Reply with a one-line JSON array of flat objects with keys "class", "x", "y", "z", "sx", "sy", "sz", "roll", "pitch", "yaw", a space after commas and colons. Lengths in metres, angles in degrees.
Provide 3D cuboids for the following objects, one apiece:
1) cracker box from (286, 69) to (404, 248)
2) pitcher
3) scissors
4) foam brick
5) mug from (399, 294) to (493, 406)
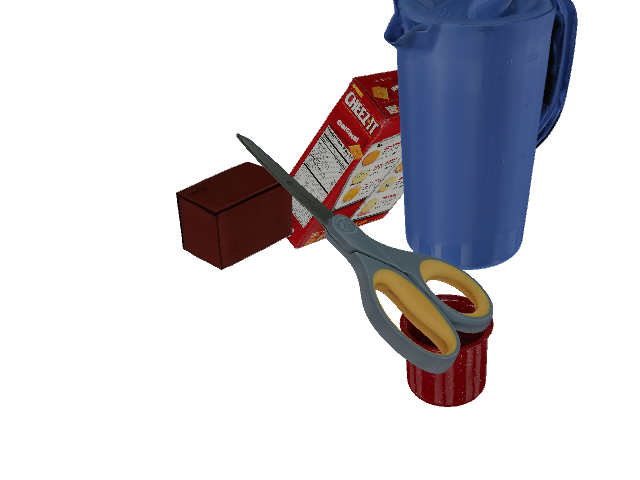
[{"class": "cracker box", "x": 0.055, "y": -0.097, "z": 1.198, "sx": 0.163, "sy": 0.072, "sz": 0.214, "roll": -19, "pitch": -26, "yaw": -45}, {"class": "pitcher", "x": 0.139, "y": -0.103, "z": 0.935, "sx": 0.149, "sy": 0.243, "sz": 0.145, "roll": 6, "pitch": 32, "yaw": 13}, {"class": "scissors", "x": 0.032, "y": -0.002, "z": 0.657, "sx": 0.096, "sy": 0.202, "sz": 0.016, "roll": -8, "pitch": -40, "yaw": -38}, {"class": "foam brick", "x": -0.067, "y": -0.022, "z": 0.847, "sx": 0.078, "sy": 0.051, "sz": 0.053, "roll": -27, "pitch": 37, "yaw": -35}, {"class": "mug", "x": 0.135, "y": 0.108, "z": 1.093, "sx": 0.093, "sy": 0.081, "sz": 0.117, "roll": 17, "pitch": 39, "yaw": 29}]
